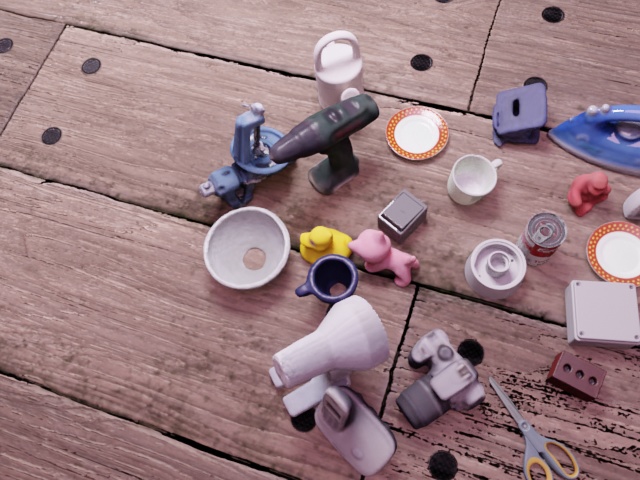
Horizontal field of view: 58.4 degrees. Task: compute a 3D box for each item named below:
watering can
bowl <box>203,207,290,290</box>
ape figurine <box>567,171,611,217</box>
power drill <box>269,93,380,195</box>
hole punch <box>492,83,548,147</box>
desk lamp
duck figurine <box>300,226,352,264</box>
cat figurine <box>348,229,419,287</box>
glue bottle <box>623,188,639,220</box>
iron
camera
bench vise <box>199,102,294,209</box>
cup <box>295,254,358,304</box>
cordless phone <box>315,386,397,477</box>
[{"bbox_3d":[0.042,-0.346,1.170,0.101,0.194,0.172,-37,69,-9],"label":"watering can"},{"bbox_3d":[-0.135,0.026,1.103,0.167,0.075,0.167,-2,68,5],"label":"bowl"},{"bbox_3d":[0.511,-0.097,1.078,0.077,0.092,0.076,-2,68,5],"label":"ape figurine"},{"bbox_3d":[0.014,-0.174,1.096,0.230,0.208,0.075,-38,69,-9],"label":"power drill"},{"bbox_3d":[0.400,-0.254,1.153,0.101,0.091,0.108,3,68,7],"label":"hole punch"},{"bbox_3d":[0.009,0.197,0.945,0.203,0.214,0.117,-29,68,-6],"label":"desk lamp"},{"bbox_3d":[0.010,0.004,1.091,0.104,0.086,0.077,0,68,6],"label":"duck figurine"},{"bbox_3d":[0.119,0.023,1.055,0.127,0.118,0.067,21,72,14],"label":"cat figurine"},{"bbox_3d":[0.610,-0.087,1.021,0.078,0.173,0.037,-1,68,6],"label":"glue bottle"},{"bbox_3d":[0.582,-0.213,1.091,0.258,0.141,0.119,12,70,10],"label":"iron"},{"bbox_3d":[0.189,0.243,0.969,0.137,0.101,0.143,-33,69,-8],"label":"camera"},{"bbox_3d":[-0.138,-0.155,1.097,0.121,0.220,0.207,32,75,17],"label":"bench vise"},{"bbox_3d":[0.015,0.088,1.052,0.118,0.095,0.091,-22,68,-3],"label":"cup"},{"bbox_3d":[0.055,0.299,0.914,0.147,0.185,0.094,41,78,19],"label":"cordless phone"}]
